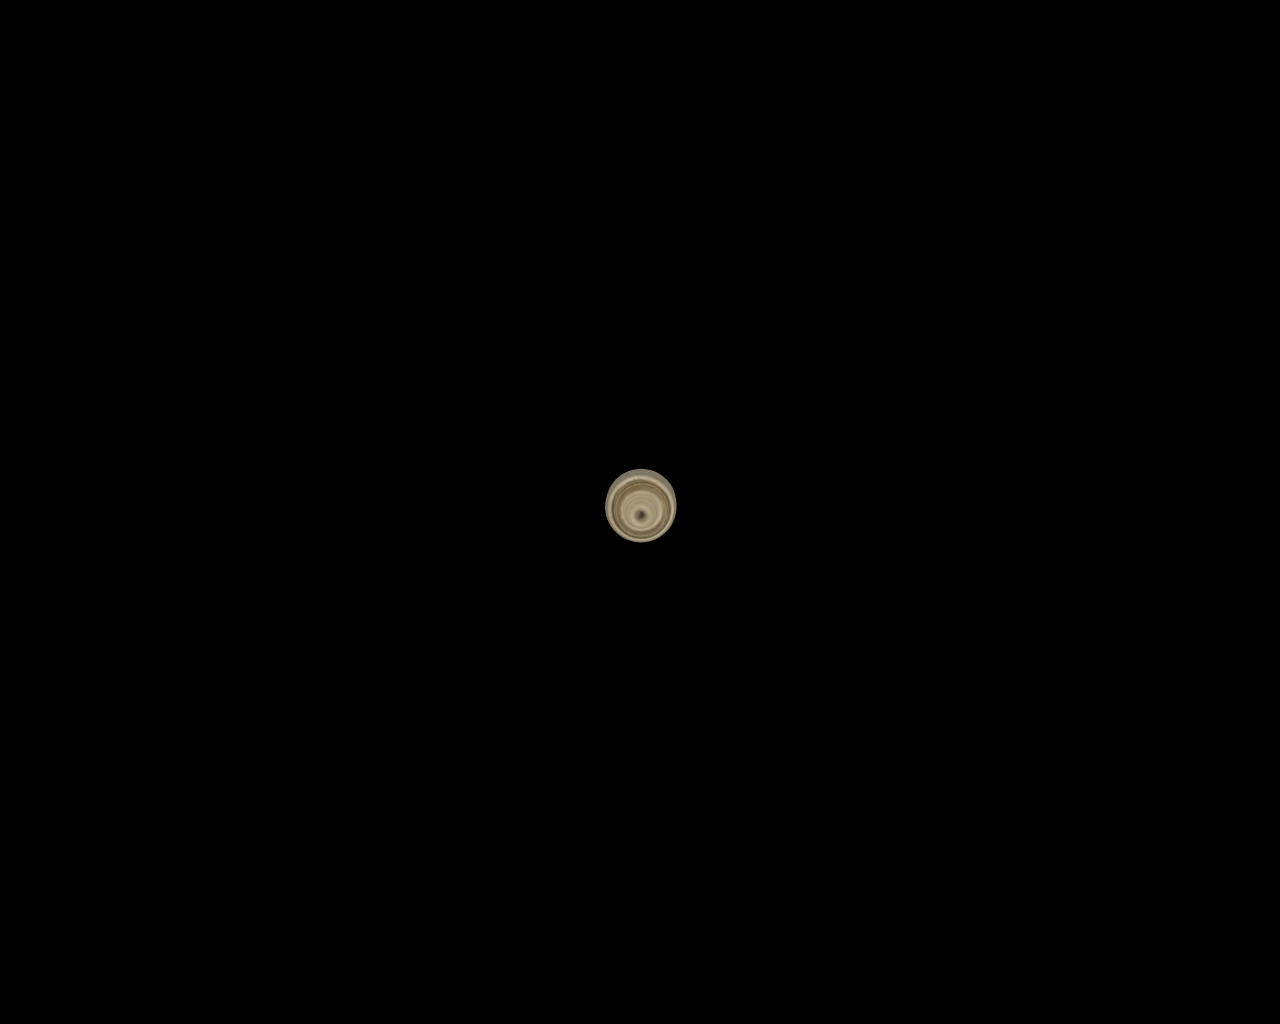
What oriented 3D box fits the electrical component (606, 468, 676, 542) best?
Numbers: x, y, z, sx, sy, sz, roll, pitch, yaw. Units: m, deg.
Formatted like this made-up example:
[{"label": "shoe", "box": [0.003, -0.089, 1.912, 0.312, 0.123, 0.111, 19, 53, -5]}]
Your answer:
[{"label": "electrical component", "box": [0.001, -0.003, 0.650, 0.043, 0.043, 0.062, 0, 9, 0]}]
